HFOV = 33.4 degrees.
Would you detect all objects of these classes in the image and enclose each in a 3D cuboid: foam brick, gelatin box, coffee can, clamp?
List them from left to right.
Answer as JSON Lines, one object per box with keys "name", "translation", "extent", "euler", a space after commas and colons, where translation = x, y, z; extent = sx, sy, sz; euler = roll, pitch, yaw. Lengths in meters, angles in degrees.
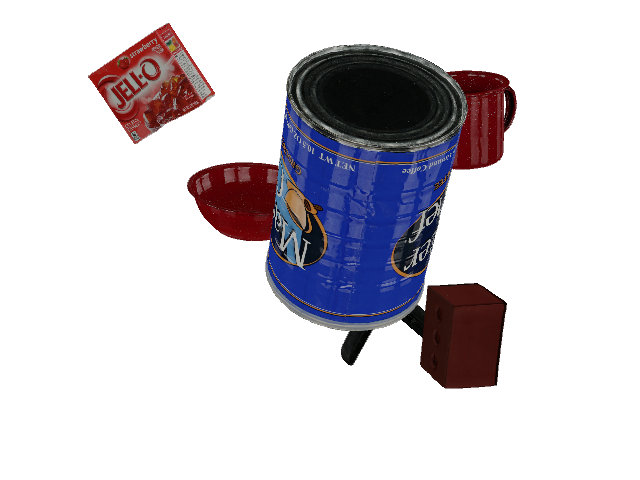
{"name": "gelatin box", "translation": [-0.148, -0.135, 0.926], "extent": [0.089, 0.073, 0.030], "euler": [-24, 16, 32]}
{"name": "coffee can", "translation": [0.024, -0.030, 0.639], "extent": [0.102, 0.140, 0.103], "euler": [5, 41, -5]}
{"name": "clamp", "translation": [0.084, 0.070, 1.188], "extent": [0.120, 0.171, 0.039], "euler": [5, -43, -3]}
{"name": "foam brick", "translation": [0.121, 0.081, 0.915], "extent": [0.051, 0.078, 0.053], "euler": [-3, 18, -21]}

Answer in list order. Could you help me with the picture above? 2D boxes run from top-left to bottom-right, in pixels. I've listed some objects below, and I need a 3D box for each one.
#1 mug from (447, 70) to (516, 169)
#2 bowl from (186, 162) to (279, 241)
{"name": "mug", "translation": [0.156, -0.126, 1.099], "extent": [0.117, 0.081, 0.093], "euler": [-20, 28, -32]}
{"name": "bowl", "translation": [-0.085, -0.043, 1.316], "extent": [0.162, 0.055, 0.162], "euler": [4, 25, -2]}
